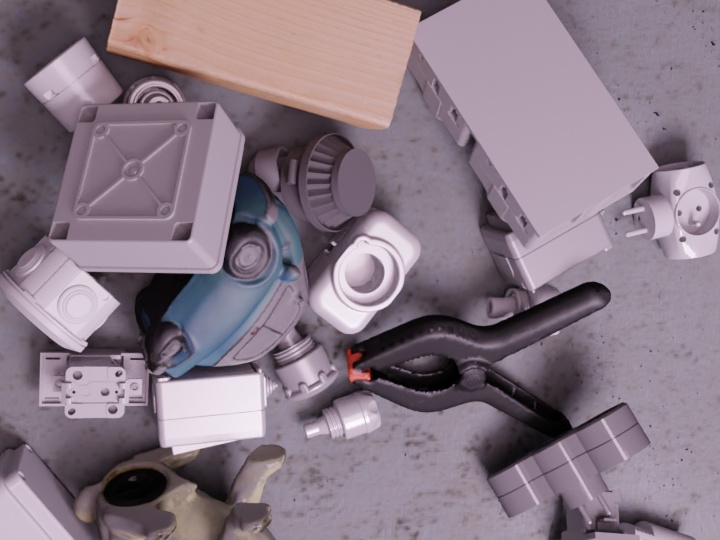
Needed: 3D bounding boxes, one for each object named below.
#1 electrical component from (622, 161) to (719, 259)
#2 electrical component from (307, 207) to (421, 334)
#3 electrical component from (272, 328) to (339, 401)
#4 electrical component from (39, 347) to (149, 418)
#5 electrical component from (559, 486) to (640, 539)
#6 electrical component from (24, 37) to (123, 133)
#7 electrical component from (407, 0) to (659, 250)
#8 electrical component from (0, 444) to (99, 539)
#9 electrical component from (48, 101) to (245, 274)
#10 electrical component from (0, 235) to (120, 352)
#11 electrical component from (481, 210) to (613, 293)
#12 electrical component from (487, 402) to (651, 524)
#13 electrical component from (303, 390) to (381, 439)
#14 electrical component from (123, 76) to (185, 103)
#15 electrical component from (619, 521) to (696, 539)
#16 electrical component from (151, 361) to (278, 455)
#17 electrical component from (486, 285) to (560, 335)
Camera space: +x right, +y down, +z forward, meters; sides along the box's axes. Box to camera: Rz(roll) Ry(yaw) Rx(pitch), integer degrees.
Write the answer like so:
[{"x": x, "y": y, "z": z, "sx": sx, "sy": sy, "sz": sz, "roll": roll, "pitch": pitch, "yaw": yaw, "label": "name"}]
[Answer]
[{"x": 0.260, "y": -0.047, "z": 0.914, "sx": 0.079, "sy": 0.044, "sz": 0.077, "roll": -13, "pitch": 101, "yaw": -12, "label": "electrical component"}, {"x": 0.000, "y": 0.000, "z": 0.846, "sx": 0.054, "sy": 0.059, "sz": 0.095, "roll": 39, "pitch": 88, "yaw": -16, "label": "electrical component"}, {"x": -0.049, "y": 0.069, "z": 0.853, "sx": 0.048, "sy": 0.048, "sz": 0.062, "roll": -29, "pitch": 97, "yaw": -9, "label": "electrical component"}, {"x": -0.199, "y": 0.084, "z": 0.806, "sx": 0.081, "sy": 0.064, "sz": 0.042, "roll": 1, "pitch": 97, "yaw": -14, "label": "electrical component"}, {"x": 0.200, "y": 0.220, "z": 0.925, "sx": 0.042, "sy": 0.081, "sz": 0.063, "roll": 7, "pitch": 69, "yaw": -17, "label": "electrical component"}, {"x": -0.206, "y": -0.133, "z": 0.777, "sx": 0.055, "sy": 0.055, "sz": 0.047, "roll": -40, "pitch": 109, "yaw": -6, "label": "electrical component"}, {"x": 0.126, "y": -0.121, "z": 0.829, "sx": 0.105, "sy": 0.060, "sz": 0.186, "roll": -30, "pitch": 80, "yaw": -9, "label": "electrical component"}, {"x": -0.244, "y": 0.195, "z": 0.804, "sx": 0.057, "sy": 0.078, "sz": 0.113, "roll": -36, "pitch": 105, "yaw": -4, "label": "electrical component"}, {"x": -0.144, "y": -0.056, "z": 0.735, "sx": 0.109, "sy": 0.056, "sz": 0.108, "roll": 1, "pitch": 68, "yaw": 16, "label": "electrical component"}, {"x": -0.219, "y": 0.018, "z": 0.783, "sx": 0.080, "sy": 0.080, "sz": 0.051, "roll": 45, "pitch": 81, "yaw": -16, "label": "electrical component"}, {"x": 0.156, "y": -0.034, "z": 0.880, "sx": 0.096, "sy": 0.062, "sz": 0.061, "roll": -29, "pitch": 104, "yaw": -9, "label": "electrical component"}, {"x": 0.179, "y": 0.172, "z": 0.886, "sx": 0.138, "sy": 0.052, "sz": 0.073, "roll": -34, "pitch": 79, "yaw": 26, "label": "electrical component"}, {"x": -0.016, "y": 0.121, "z": 0.874, "sx": 0.061, "sy": 0.035, "sz": 0.035, "roll": -18, "pitch": 102, "yaw": -9, "label": "electrical component"}, {"x": -0.149, "y": -0.118, "z": 0.789, "sx": 0.048, "sy": 0.062, "sz": 0.048, "roll": -2, "pitch": 99, "yaw": -14, "label": "electrical component"}, {"x": 0.257, "y": 0.247, "z": 0.958, "sx": 0.081, "sy": 0.043, "sz": 0.043, "roll": 20, "pitch": 93, "yaw": -16, "label": "electrical component"}, {"x": -0.111, "y": 0.102, "z": 0.832, "sx": 0.096, "sy": 0.062, "sz": 0.061, "roll": -4, "pitch": 99, "yaw": -14, "label": "electrical component"}, {"x": 0.137, "y": 0.033, "z": 0.895, "sx": 0.062, "sy": 0.043, "sz": 0.043, "roll": 3, "pitch": 97, "yaw": -14, "label": "electrical component"}]
